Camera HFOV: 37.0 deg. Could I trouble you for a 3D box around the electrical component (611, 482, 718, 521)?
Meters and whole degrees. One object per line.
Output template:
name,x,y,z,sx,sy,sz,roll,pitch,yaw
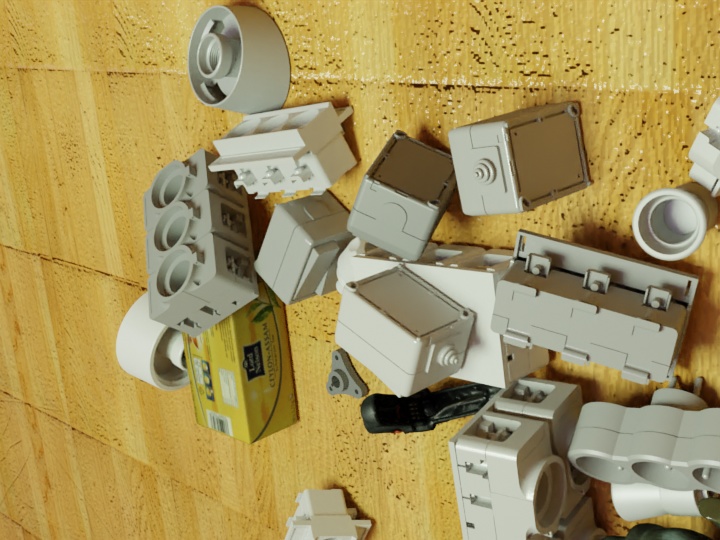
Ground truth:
electrical component,0.215,0.154,0.751,0.065,0.044,0.044,-11,97,45

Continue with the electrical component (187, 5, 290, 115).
electrical component,-0.111,-0.190,0.977,0.099,0.064,0.099,3,93,49

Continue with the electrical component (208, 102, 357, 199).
electrical component,-0.064,-0.103,0.940,0.121,0.078,0.063,1,128,48

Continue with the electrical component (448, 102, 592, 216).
electrical component,0.103,-0.075,0.738,0.061,0.096,0.061,0,106,48

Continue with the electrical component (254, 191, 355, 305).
electrical component,-0.047,-0.013,0.960,0.061,0.062,0.096,47,135,26

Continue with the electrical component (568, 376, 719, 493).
electrical component,0.211,0.104,0.721,0.138,0.073,0.052,-3,144,44

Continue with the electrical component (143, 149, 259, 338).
electrical component,-0.155,-0.027,1.007,0.089,0.062,0.150,-32,51,29

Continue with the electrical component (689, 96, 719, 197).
electrical component,0.235,-0.071,0.623,0.057,0.058,0.078,44,133,32

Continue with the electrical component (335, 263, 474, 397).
electrical component,0.035,0.050,0.794,0.096,0.062,0.061,36,130,34

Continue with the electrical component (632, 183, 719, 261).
electrical component,0.200,-0.033,0.670,0.044,0.065,0.044,7,105,28

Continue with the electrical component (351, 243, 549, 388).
electrical component,0.071,0.030,0.844,0.150,0.062,0.089,7,111,47

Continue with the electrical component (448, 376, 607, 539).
electrical component,0.130,0.185,0.792,0.060,0.105,0.186,6,116,36

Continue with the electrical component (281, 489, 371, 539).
electrical component,-0.046,0.276,1.072,0.063,0.079,0.121,-107,29,-46

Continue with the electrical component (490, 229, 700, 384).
electrical component,0.154,0.029,0.718,0.121,0.063,0.078,16,120,20

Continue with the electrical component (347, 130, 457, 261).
electrical component,0.037,-0.058,0.828,0.062,0.096,0.061,25,128,5

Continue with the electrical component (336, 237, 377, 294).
electrical component,0.000,0.000,0.927,0.043,0.043,0.062,57,140,15

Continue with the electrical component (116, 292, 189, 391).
electrical component,-0.195,0.075,1.133,0.060,0.108,0.108,26,124,32
